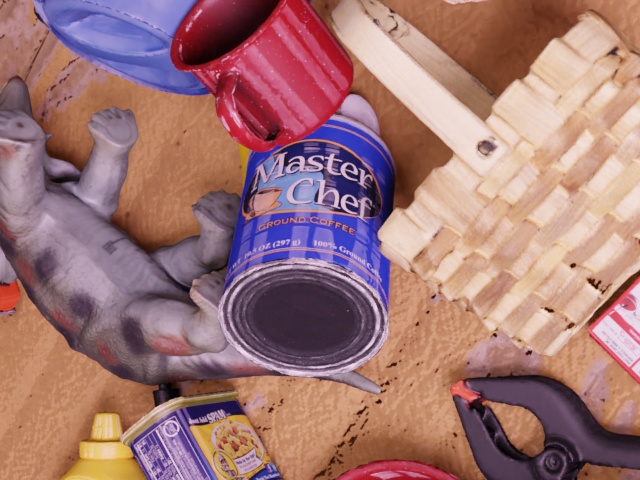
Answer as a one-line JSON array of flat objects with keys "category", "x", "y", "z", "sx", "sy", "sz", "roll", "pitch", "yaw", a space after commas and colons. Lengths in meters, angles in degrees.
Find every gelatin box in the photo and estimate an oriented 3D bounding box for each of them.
[{"category": "gelatin box", "x": 0.217, "y": 0.050, "z": 0.635, "sx": 0.089, "sy": 0.030, "sz": 0.073, "roll": -49, "pitch": 67, "yaw": 15}]

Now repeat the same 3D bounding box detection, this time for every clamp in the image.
[{"category": "clamp", "x": 0.158, "y": 0.131, "z": 0.652, "sx": 0.120, "sy": 0.039, "sz": 0.172, "roll": -49, "pitch": 65, "yaw": 10}]

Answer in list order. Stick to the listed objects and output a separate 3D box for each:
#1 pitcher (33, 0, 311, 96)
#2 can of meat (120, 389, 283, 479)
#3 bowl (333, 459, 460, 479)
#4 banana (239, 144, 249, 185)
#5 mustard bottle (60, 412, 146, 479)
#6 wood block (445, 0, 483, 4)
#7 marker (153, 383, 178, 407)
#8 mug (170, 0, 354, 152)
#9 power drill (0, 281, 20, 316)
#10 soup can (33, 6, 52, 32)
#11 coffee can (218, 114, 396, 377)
[{"category": "pitcher", "x": -0.083, "y": -0.230, "z": 0.753, "sx": 0.145, "sy": 0.149, "sz": 0.243, "roll": 8, "pitch": 73, "yaw": 45}, {"category": "can of meat", "x": -0.076, "y": 0.156, "z": 0.738, "sx": 0.057, "sy": 0.102, "sz": 0.084, "roll": -40, "pitch": 71, "yaw": 19}, {"category": "bowl", "x": 0.062, "y": 0.220, "z": 0.683, "sx": 0.162, "sy": 0.055, "sz": 0.162, "roll": -3, "pitch": 83, "yaw": 27}, {"category": "banana", "x": -0.055, "y": -0.087, "z": 0.791, "sx": 0.070, "sy": 0.037, "sz": 0.198, "roll": -40, "pitch": 65, "yaw": 41}, {"category": "mustard bottle", "x": -0.161, "y": 0.226, "z": 0.798, "sx": 0.096, "sy": 0.058, "sz": 0.191, "roll": -4, "pitch": 83, "yaw": 33}, {"category": "wood block", "x": 0.068, "y": -0.220, "z": 0.642, "sx": 0.206, "sy": 0.090, "sz": 0.091, "roll": -129, "pitch": 35, "yaw": -52}, {"category": "marker", "x": -0.110, "y": 0.167, "z": 0.800, "sx": 0.020, "sy": 0.020, "sz": 0.121, "roll": -13, "pitch": 79, "yaw": 26}, {"category": "mug", "x": -0.034, "y": -0.104, "z": 0.657, "sx": 0.093, "sy": 0.081, "sz": 0.117, "roll": -18, "pitch": 43, "yaw": 31}, {"category": "power drill", "x": -0.356, "y": 0.040, "z": 0.922, "sx": 0.188, "sy": 0.057, "sz": 0.184, "roll": -32, "pitch": 74, "yaw": 24}, {"category": "soup can", "x": -0.171, "y": -0.204, "z": 0.842, "sx": 0.068, "sy": 0.068, "sz": 0.102, "roll": 46, "pitch": 106, "yaw": 24}, {"category": "coffee can", "x": -0.004, "y": 0.001, "z": 0.679, "sx": 0.103, "sy": 0.102, "sz": 0.140, "roll": -21, "pitch": 38, "yaw": 24}]
